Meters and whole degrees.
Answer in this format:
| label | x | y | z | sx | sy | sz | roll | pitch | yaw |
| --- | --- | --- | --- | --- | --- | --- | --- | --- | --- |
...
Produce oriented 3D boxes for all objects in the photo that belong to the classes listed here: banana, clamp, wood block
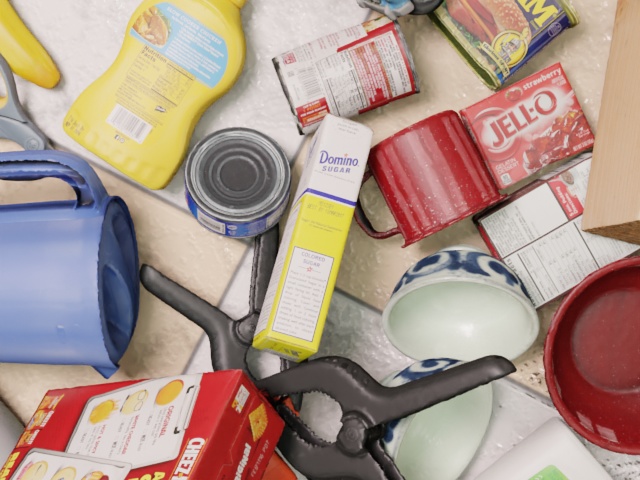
| label | x | y | z | sx | sy | sz | roll | pitch | yaw |
| --- | --- | --- | --- | --- | --- | --- | --- | --- | --- |
| banana | -0.264 | -0.213 | 0.854 | 0.069 | 0.037 | 0.198 | -13 | 93 | 1 |
| clamp | 0.039 | 0.132 | 0.776 | 0.210 | 0.036 | 0.164 | 23 | 98 | 30 |
| clamp | -0.053 | 0.062 | 0.862 | 0.120 | 0.039 | 0.171 | -34 | 95 | -8 |
| wood block | 0.273 | -0.100 | 0.811 | 0.090 | 0.091 | 0.206 | 13 | 82 | -12 |

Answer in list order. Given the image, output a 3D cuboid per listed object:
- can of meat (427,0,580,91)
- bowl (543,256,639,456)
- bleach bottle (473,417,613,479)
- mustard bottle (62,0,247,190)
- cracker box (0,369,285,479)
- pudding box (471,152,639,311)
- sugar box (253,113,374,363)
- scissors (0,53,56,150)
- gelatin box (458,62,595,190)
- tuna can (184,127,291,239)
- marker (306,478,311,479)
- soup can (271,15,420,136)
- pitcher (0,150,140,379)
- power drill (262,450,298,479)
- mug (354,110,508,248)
| label | x | y | z | sx | sy | sz | roll | pitch | yaw |
| --- | --- | --- | --- | --- | --- | --- | --- | --- | --- |
| can of meat | 0.139 | -0.182 | 0.847 | 0.084 | 0.057 | 0.102 | -41 | 92 | 4 |
| bowl | 0.252 | 0.087 | 0.856 | 0.162 | 0.055 | 0.162 | 0 | 98 | -3 |
| bleach bottle | 0.129 | 0.259 | 0.867 | 0.251 | 0.068 | 0.102 | -41 | 92 | 4 |
| mustard bottle | -0.114 | -0.141 | 0.847 | 0.096 | 0.058 | 0.191 | 34 | 93 | -1 |
| cracker box | -0.148 | 0.184 | 0.768 | 0.214 | 0.164 | 0.072 | -11 | 130 | 36 |
| pudding box | 0.193 | -0.006 | 0.865 | 0.113 | 0.039 | 0.090 | -30 | 94 | 3 |
| sugar box | -0.005 | 0.001 | 0.815 | 0.048 | 0.093 | 0.176 | 19 | 77 | -6 |
| scissors | -0.250 | -0.076 | 0.869 | 0.096 | 0.016 | 0.201 | -28 | 106 | 21 |
| gelatin box | 0.167 | -0.091 | 0.864 | 0.089 | 0.030 | 0.073 | -26 | 93 | 1 |
| tuna can | -0.065 | -0.046 | 0.848 | 0.086 | 0.034 | 0.086 | 2 | 68 | -4 |
| marker | -0.035 | 0.155 | 0.881 | 0.020 | 0.020 | 0.121 | -39 | 92 | 2 |
| soup can | 0.020 | -0.130 | 0.843 | 0.102 | 0.068 | 0.068 | -21 | 93 | 1 |
| pitcher | -0.267 | 0.024 | 0.821 | 0.243 | 0.145 | 0.149 | -1 | 71 | 3 |
| power drill | -0.107 | 0.221 | 0.813 | 0.187 | 0.185 | 0.057 | -42 | 109 | -7 |
| mug | 0.078 | -0.044 | 0.842 | 0.117 | 0.093 | 0.081 | -27 | 88 | 20 |
